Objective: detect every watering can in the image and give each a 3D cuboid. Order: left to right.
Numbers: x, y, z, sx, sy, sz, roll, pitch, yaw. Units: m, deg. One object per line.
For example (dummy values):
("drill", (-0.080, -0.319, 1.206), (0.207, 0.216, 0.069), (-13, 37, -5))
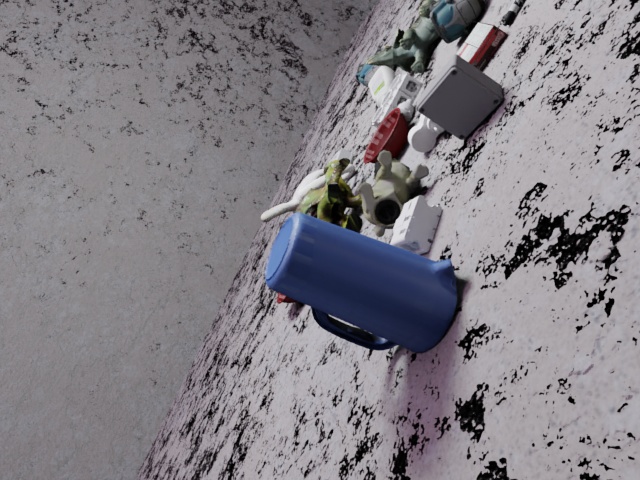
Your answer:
("watering can", (-0.043, -0.127, 1.567), (0.351, 0.104, 0.221), (-32, -7, -19))

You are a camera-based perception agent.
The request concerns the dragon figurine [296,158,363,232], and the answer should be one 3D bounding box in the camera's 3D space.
("dragon figurine", (0.004, -0.067, 1.337), (0.240, 0.121, 0.418), (-19, 40, 57))
